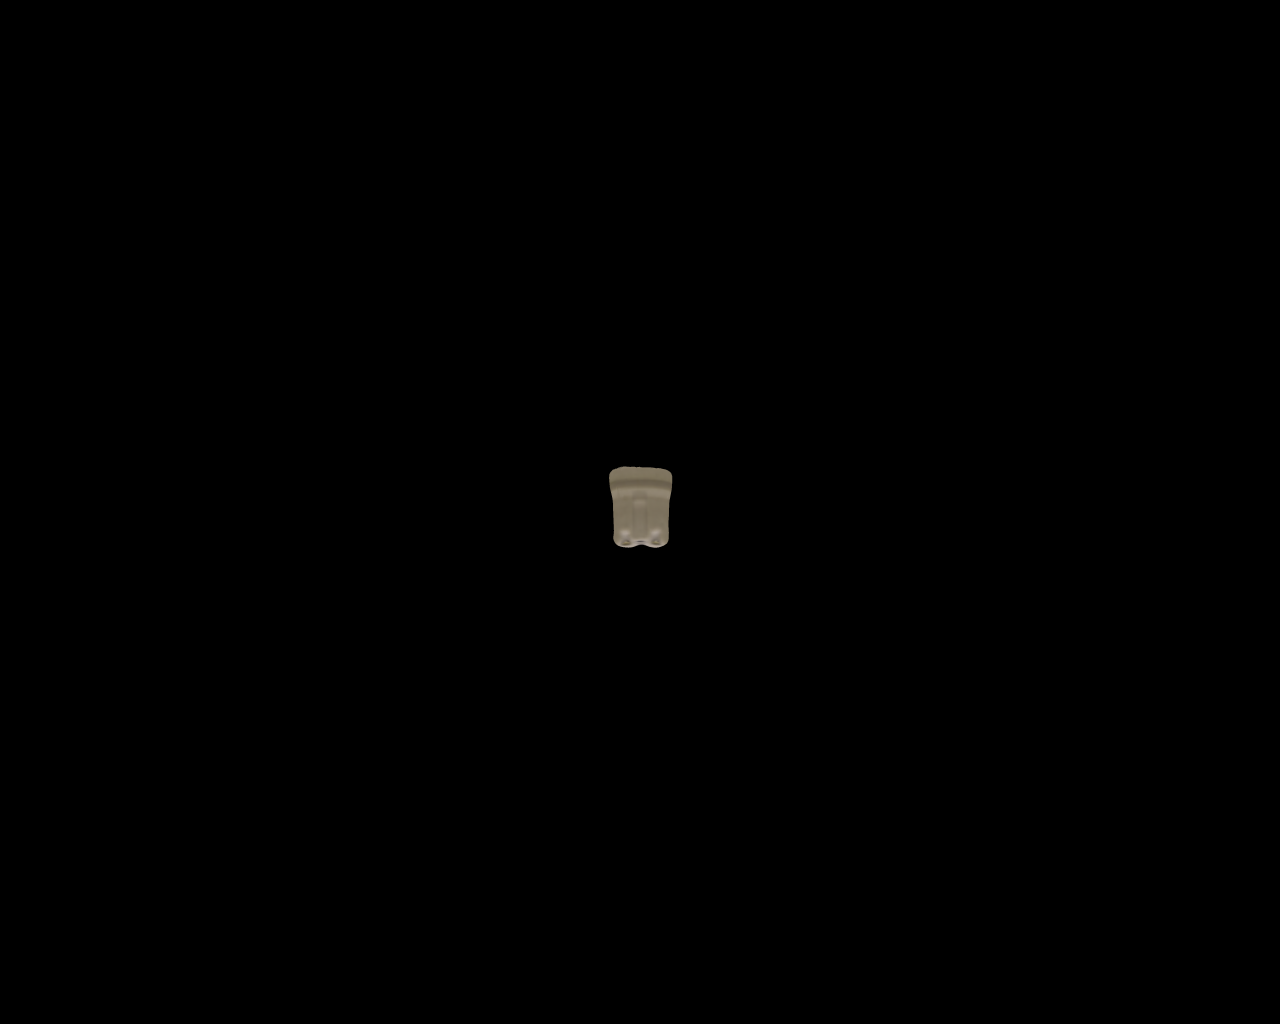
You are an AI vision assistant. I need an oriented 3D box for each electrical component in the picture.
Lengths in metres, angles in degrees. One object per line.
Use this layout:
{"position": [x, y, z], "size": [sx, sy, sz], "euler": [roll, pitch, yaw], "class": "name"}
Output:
{"position": [0.001, -0.003, 0.650], "size": [0.040, 0.046, 0.040], "euler": [0, -7, 0], "class": "electrical component"}
